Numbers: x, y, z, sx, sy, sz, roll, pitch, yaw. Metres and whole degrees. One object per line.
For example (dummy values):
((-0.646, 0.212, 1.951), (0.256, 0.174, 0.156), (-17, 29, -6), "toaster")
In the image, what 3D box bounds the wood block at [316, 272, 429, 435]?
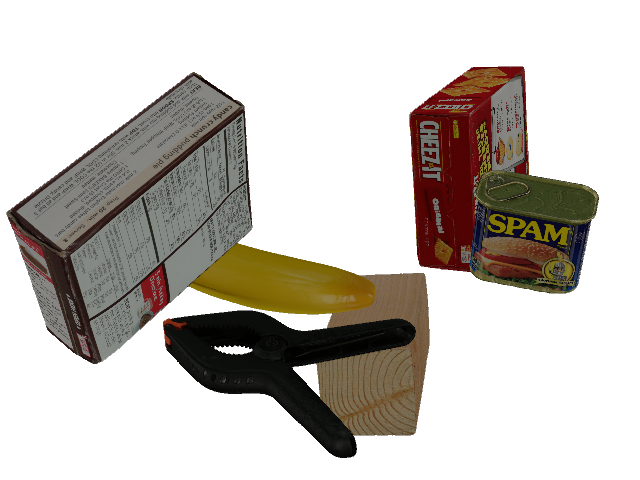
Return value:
((0.059, 0.110, 1.088), (0.091, 0.090, 0.206), (-2, 18, 10), "wood block")

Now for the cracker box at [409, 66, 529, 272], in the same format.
((0.161, -0.082, 1.125), (0.072, 0.164, 0.213), (3, 22, 25), "cracker box")

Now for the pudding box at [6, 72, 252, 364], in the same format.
((-0.081, -0.009, 0.488), (0.039, 0.113, 0.090), (32, -32, 23), "pudding box")

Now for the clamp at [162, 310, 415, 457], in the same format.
((-0.031, 0.095, 0.893), (0.210, 0.036, 0.164), (16, 35, 24), "clamp")

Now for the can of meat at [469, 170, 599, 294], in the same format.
((0.182, -0.006, 0.926), (0.102, 0.084, 0.057), (11, 38, 13), "can of meat")

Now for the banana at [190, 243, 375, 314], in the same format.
((-0.058, 0.011, 0.697), (0.198, 0.037, 0.069), (22, 37, 37), "banana")
